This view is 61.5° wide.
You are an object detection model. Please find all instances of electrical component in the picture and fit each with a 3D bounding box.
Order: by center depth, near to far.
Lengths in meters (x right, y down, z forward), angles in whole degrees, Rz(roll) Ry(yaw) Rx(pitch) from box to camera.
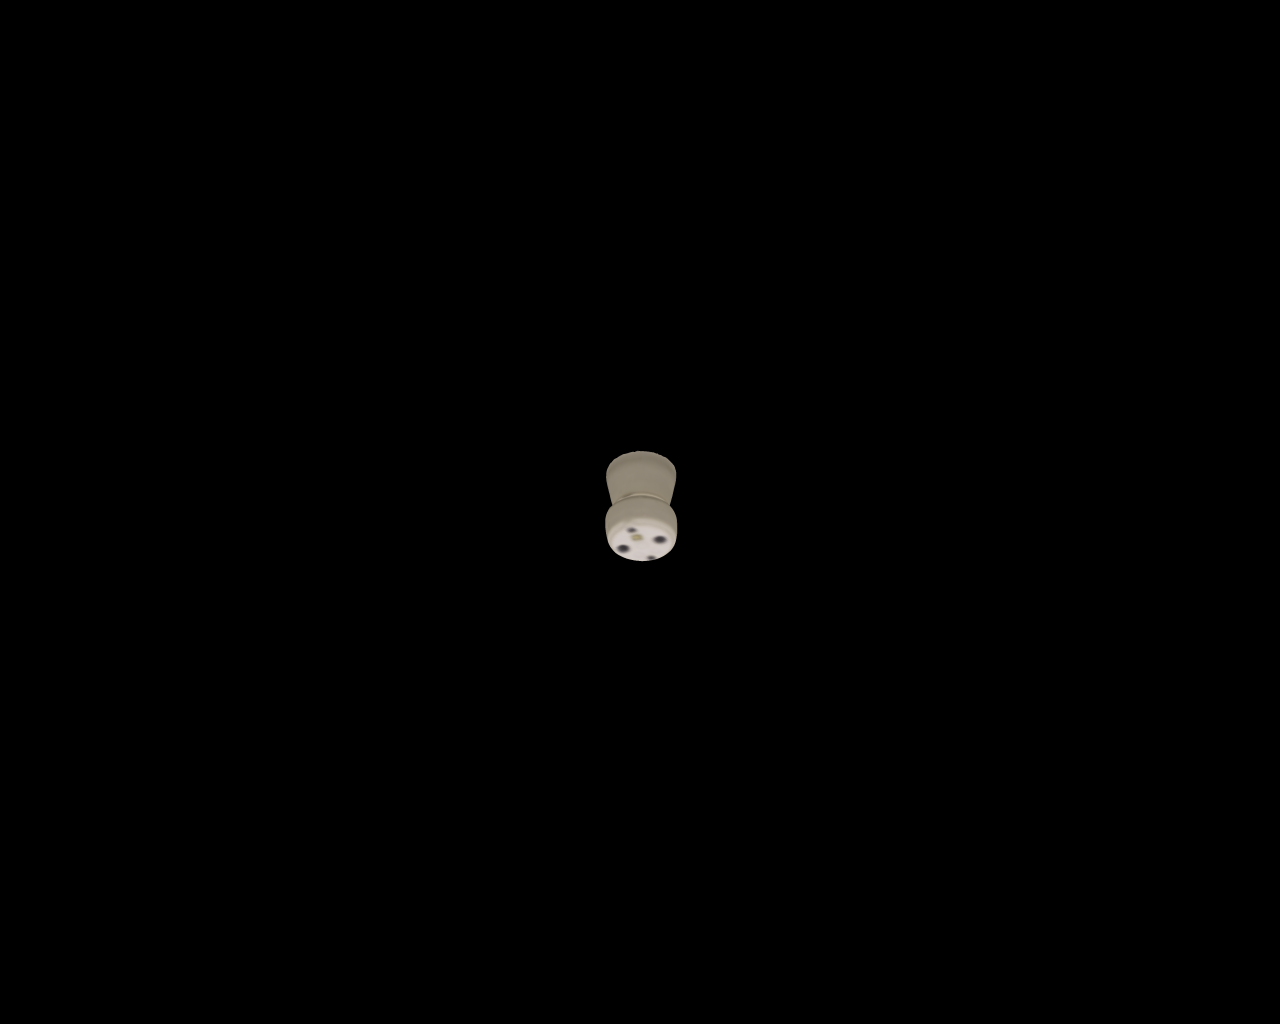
[{"bbox_3d":[0.001,-0.003,0.650,0.045,0.055,0.044,0,-38,0],"label":"electrical component"}]
